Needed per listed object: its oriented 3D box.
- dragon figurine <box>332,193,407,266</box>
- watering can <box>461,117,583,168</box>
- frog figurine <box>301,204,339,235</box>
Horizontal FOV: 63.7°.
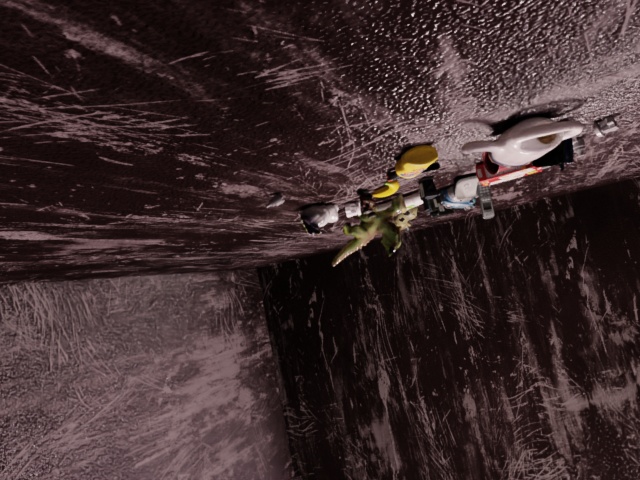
[{"bbox_3d":[0.227,-0.019,2.160,0.245,0.409,0.121,31,-175,39],"label":"dragon figurine"},{"bbox_3d":[0.516,-0.258,1.380,0.348,0.104,0.223,-11,174,-4],"label":"watering can"},{"bbox_3d":[0.006,-0.101,2.012,0.162,0.123,0.135,-47,177,-23],"label":"frog figurine"}]
